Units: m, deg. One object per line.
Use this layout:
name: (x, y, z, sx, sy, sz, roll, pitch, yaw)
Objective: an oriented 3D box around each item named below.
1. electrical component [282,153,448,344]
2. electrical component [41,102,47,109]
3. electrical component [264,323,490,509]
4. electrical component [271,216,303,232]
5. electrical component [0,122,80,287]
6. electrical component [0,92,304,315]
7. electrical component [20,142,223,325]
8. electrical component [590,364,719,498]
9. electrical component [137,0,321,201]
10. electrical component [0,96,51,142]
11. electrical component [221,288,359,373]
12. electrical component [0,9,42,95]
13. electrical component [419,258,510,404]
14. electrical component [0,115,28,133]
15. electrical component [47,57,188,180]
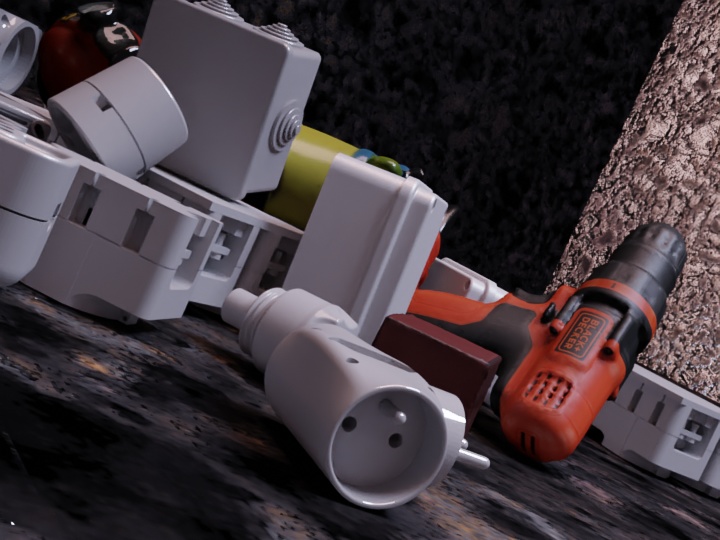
electrical component: (0.000, 0.000, 0.591, 0.057, 0.113, 0.078, 22, 3, 10)
electrical component: (-0.221, -0.099, 0.827, 0.051, 0.080, 0.080, 17, 7, -26)
electrical component: (0.011, 0.056, 0.394, 0.079, 0.043, 0.077, 23, 4, -24)
electrical component: (-0.064, -0.010, 0.813, 0.100, 0.048, 0.100, 27, 4, 28)
electrical component: (-0.163, -0.033, 0.403, 0.095, 0.059, 0.054, 24, 4, -11)
electrical component: (-0.132, -0.034, 0.618, 0.186, 0.060, 0.105, 27, 4, 30)
electrical component: (-0.116, -0.015, 0.473, 0.089, 0.055, 0.050, 25, 4, 10)
electrical component: (0.223, 0.113, 0.859, 0.105, 0.060, 0.186, 23, 4, -25)
electrical component: (-0.078, -0.096, 0.599, 0.100, 0.099, 0.048, 26, 16, 19)
electrical component: (-0.205, -0.064, 0.544, 0.096, 0.061, 0.061, 22, 4, -36)
electrical component: (-0.036, 0.028, 0.496, 0.062, 0.043, 0.043, 25, 3, 27)
electrical component: (-0.267, -0.124, 0.661, 0.060, 0.105, 0.186, 25, 4, 2)
electrical component: (0.072, 0.040, 0.773, 0.057, 0.078, 0.113, 27, 3, -17)
electrical component: (-0.188, -0.048, 0.466, 0.058, 0.057, 0.078, 27, 4, 26)
electrical component: (-0.118, -0.072, 0.530, 0.055, 0.047, 0.055, 45, -20, 22)
